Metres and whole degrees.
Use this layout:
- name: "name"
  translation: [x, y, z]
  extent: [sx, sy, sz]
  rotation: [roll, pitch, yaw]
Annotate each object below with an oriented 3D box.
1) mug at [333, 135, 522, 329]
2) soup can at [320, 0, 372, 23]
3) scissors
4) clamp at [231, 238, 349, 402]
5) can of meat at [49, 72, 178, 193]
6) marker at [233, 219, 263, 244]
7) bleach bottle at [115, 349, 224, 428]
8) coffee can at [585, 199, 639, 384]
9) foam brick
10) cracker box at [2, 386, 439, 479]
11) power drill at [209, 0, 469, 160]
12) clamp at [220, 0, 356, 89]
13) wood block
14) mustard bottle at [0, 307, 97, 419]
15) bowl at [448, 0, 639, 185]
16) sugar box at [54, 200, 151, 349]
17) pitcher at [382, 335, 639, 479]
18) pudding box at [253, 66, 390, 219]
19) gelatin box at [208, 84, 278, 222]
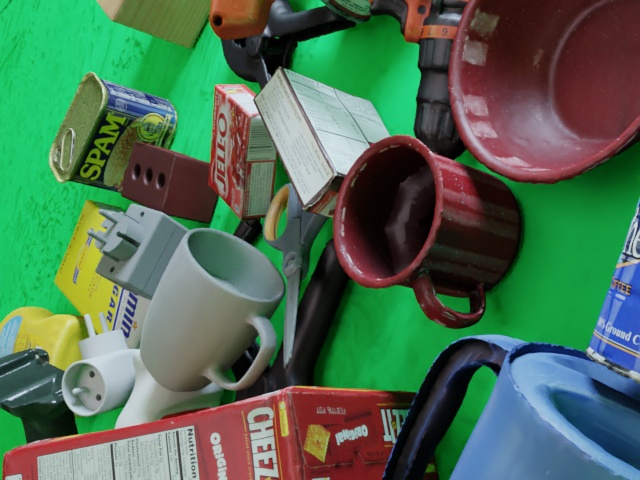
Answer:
- name: "mug"
  translation: [0.071, 0.000, 0.647]
  extent: [0.093, 0.081, 0.117]
  rotation: [-41, 50, 36]
- name: "soup can"
  translation: [0.039, -0.215, 0.758]
  extent: [0.102, 0.068, 0.068]
  rotation: [-48, 47, 30]
- name: "scissors"
  translation: [-0.005, 0.001, 0.737]
  extent: [0.096, 0.016, 0.202]
  rotation: [-48, 24, 15]
- name: "clamp"
  translation: [-0.040, 0.110, 0.785]
  extent: [0.165, 0.036, 0.210]
  rotation: [-14, 66, 48]
- name: "can of meat"
  translation: [-0.190, -0.094, 0.988]
  extent: [0.102, 0.083, 0.057]
  rotation: [-60, 42, 20]
- name: "marker"
  translation: [-0.082, 0.028, 0.874]
  extent: [0.121, 0.020, 0.020]
  rotation: [-56, 43, 24]
- name: "bleach bottle"
  translation: [-0.126, 0.178, 0.817]
  extent: [0.068, 0.102, 0.251]
  rotation: [-11, 72, 51]
- name: "coffee can"
  translation: [0.192, 0.003, 0.483]
  extent: [0.103, 0.102, 0.140]
  rotation: [24, 99, 51]
- name: "foam brick"
  translation: [-0.128, -0.050, 0.926]
  extent: [0.078, 0.051, 0.053]
  rotation: [20, 95, 51]
- name: "cracker box"
  translation: [-0.059, 0.140, 0.652]
  extent: [0.214, 0.164, 0.072]
  rotation: [-17, 75, 28]
- name: "power drill"
  translation: [0.027, -0.154, 0.691]
  extent: [0.188, 0.057, 0.184]
  rotation: [11, 92, 8]
- name: "clamp"
  translation: [-0.039, -0.146, 0.858]
  extent: [0.172, 0.039, 0.120]
  rotation: [37, 108, 51]
- name: "wood block"
  translation: [-0.120, -0.291, 0.955]
  extent: [0.206, 0.090, 0.090]
  rotation: [-59, 42, 21]
- name: "mustard bottle"
  translation: [-0.283, 0.116, 1.060]
  extent: [0.192, 0.058, 0.096]
  rotation: [3, 89, 51]
- name: "bowl"
  translation: [0.150, -0.105, 0.602]
  extent: [0.162, 0.055, 0.162]
  rotation: [-18, 66, 47]
- name: "sugar box"
  translation: [-0.178, 0.039, 0.966]
  extent: [0.176, 0.048, 0.093]
  rotation: [36, 107, 50]
- name: "pitcher"
  translation: [0.094, 0.176, 0.536]
  extent: [0.149, 0.145, 0.243]
  rotation: [-86, 20, -70]
- name: "pudding box"
  translation: [0.013, -0.060, 0.728]
  extent: [0.039, 0.089, 0.113]
  rotation: [-51, 46, 28]
- name: "gelatin box"
  translation: [-0.062, -0.070, 0.842]
  extent: [0.073, 0.030, 0.089]
  rotation: [45, 135, 52]
